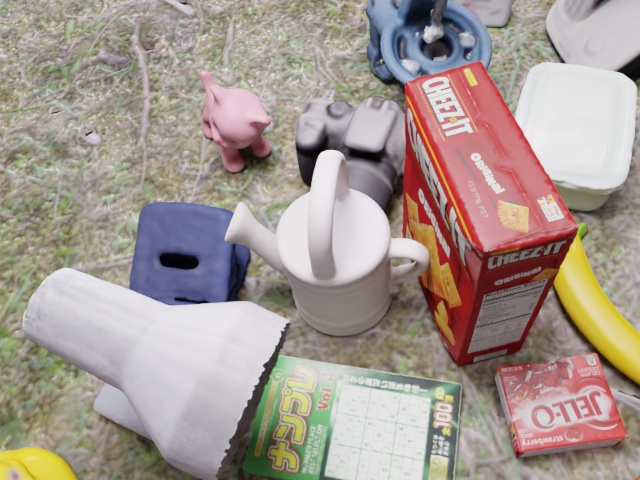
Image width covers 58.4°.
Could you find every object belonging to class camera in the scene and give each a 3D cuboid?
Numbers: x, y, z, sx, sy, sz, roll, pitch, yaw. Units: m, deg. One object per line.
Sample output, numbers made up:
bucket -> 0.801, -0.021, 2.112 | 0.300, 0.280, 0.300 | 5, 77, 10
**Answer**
camera -> 0.032, -0.080, 0.605 | 0.143, 0.101, 0.137 | 14, 61, 16

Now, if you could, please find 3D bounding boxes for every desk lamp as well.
desk lamp -> -0.116, 0.105, 0.445 | 0.202, 0.214, 0.118 | 16, 62, 17

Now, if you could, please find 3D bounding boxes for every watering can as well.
watering can -> 0.004, 0.004, 0.502 | 0.173, 0.194, 0.101 | -12, 58, 0

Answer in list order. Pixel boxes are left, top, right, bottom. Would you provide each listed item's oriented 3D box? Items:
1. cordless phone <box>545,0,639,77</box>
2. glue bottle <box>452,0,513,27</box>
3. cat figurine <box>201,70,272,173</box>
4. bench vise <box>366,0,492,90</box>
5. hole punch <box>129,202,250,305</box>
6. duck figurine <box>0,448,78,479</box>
cordless phone -> 0.330, -0.280, 0.638 | 0.094, 0.185, 0.147 | -15, 58, -1
glue bottle -> 0.206, -0.344, 0.702 | 0.078, 0.173, 0.037 | 8, 60, 13
cat figurine -> -0.101, -0.144, 0.653 | 0.067, 0.118, 0.127 | -30, 59, -11
bench vise -> 0.099, -0.241, 0.625 | 0.122, 0.220, 0.206 | -42, 62, -17
hole punch -> -0.130, 0.023, 0.570 | 0.108, 0.091, 0.101 | 5, 59, 11
duck figurine -> -0.263, 0.208, 0.477 | 0.104, 0.086, 0.077 | 14, 61, 16
